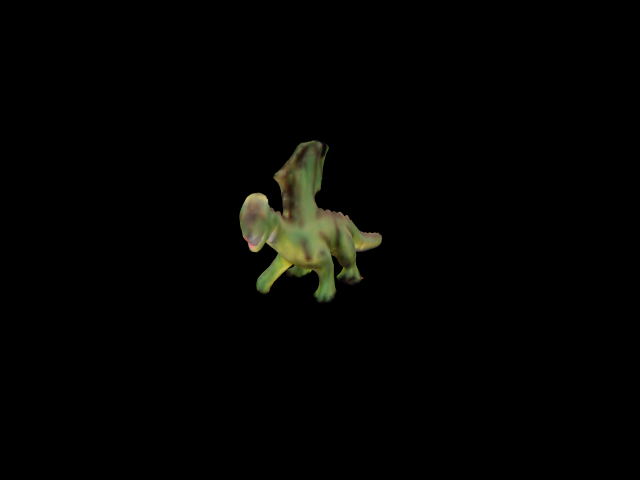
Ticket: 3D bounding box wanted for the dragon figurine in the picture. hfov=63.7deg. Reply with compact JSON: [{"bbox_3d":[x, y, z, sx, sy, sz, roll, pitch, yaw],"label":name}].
[{"bbox_3d":[0.003,-0.043,0.850,0.122,0.239,0.415,11,23,30],"label":"dragon figurine"}]
